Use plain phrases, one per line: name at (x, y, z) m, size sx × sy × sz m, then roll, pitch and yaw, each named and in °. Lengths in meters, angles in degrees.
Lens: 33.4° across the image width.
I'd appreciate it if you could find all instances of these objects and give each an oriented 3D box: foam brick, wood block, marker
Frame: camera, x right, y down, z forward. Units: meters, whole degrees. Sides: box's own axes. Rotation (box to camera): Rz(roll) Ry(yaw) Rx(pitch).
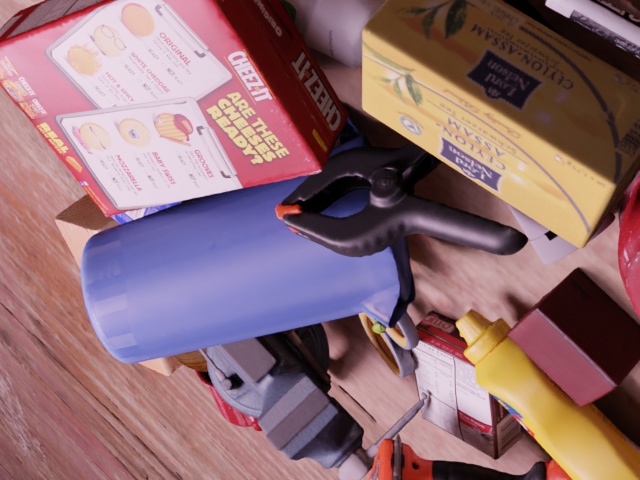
foam brick at (0.186, 0.071, 0.766) m, size 0.078 × 0.052 × 0.051 m, roll 46°, pitch 150°, yaw 10°
wood block at (-0.207, 0.042, 1.224) m, size 0.091 × 0.090 × 0.206 m, roll 15°, pitch 135°, yaw 44°
marker at (0.181, -0.107, 0.585) m, size 0.121 × 0.020 × 0.020 m, roll 33°, pitch 148°, yaw 8°

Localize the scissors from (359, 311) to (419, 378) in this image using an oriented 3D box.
scissors at (0.029, 0.029, 0.926) m, size 0.202 × 0.016 × 0.096 m, roll 59°, pitch 160°, yaw 5°

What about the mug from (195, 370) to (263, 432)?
mug at (-0.080, 0.161, 1.177) m, size 0.117 × 0.093 × 0.081 m, roll -117°, pitch 7°, yaw -47°

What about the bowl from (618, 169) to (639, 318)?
bowl at (0.239, 0.025, 0.641) m, size 0.162 × 0.055 × 0.162 m, roll 34°, pitch 147°, yaw 26°

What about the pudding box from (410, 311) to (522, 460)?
pudding box at (0.126, 0.126, 0.924) m, size 0.090 × 0.039 × 0.113 m, roll 27°, pitch 140°, yaw 40°

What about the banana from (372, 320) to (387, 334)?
banana at (0.010, -0.003, 0.904) m, size 0.198 × 0.069 × 0.037 m, roll 41°, pitch 139°, yaw 30°

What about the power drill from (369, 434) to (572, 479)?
power drill at (0.134, 0.234, 0.927) m, size 0.187 × 0.057 × 0.184 m, roll 6°, pitch 137°, yaw -2°

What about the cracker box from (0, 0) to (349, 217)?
cracker box at (-0.111, -0.110, 0.755) m, size 0.214 × 0.072 × 0.164 m, roll -10°, pitch 128°, yaw 35°

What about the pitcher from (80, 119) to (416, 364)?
pitcher at (-0.057, 0.005, 0.828) m, size 0.243 × 0.149 × 0.145 m, roll -16°, pitch 113°, yaw 9°

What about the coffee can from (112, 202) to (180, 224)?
coffee can at (-0.127, -0.028, 1.024) m, size 0.140 × 0.102 × 0.103 m, roll 36°, pitch 147°, yaw 24°

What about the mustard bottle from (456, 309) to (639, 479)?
mustard bottle at (0.177, 0.128, 0.816) m, size 0.191 × 0.058 × 0.096 m, roll 47°, pitch -171°, yaw 7°

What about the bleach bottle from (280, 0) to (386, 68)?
bleach bottle at (-0.039, -0.188, 0.762) m, size 0.251 × 0.068 × 0.102 m, roll 34°, pitch 171°, yaw 16°

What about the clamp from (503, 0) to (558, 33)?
clamp at (0.066, -0.204, 0.634) m, size 0.210 × 0.036 × 0.164 m, roll 30°, pitch 144°, yaw 25°

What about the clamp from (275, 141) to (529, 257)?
clamp at (0.056, -0.024, 0.707) m, size 0.039 × 0.172 × 0.120 m, roll 46°, pitch -152°, yaw -51°
